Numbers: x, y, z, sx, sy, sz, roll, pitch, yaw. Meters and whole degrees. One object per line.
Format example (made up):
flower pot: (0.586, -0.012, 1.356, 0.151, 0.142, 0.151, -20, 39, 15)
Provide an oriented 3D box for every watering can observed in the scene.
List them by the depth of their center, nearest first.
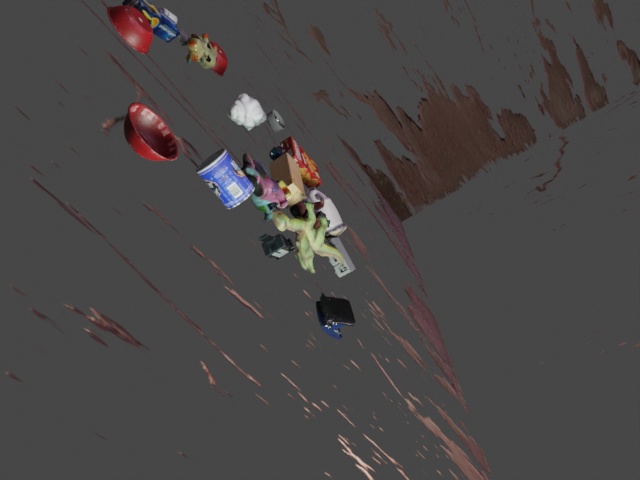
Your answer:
watering can: (0.007, -0.108, 2.151, 0.225, 0.103, 0.349, 61, 18, 5)

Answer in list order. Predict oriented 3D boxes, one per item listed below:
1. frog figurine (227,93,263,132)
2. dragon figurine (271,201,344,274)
frog figurine: (-0.286, -0.493, 1.954, 0.159, 0.122, 0.138, 32, 48, -80)
dragon figurine: (-0.037, 0.022, 1.862, 0.404, 0.121, 0.249, 49, 36, -26)
